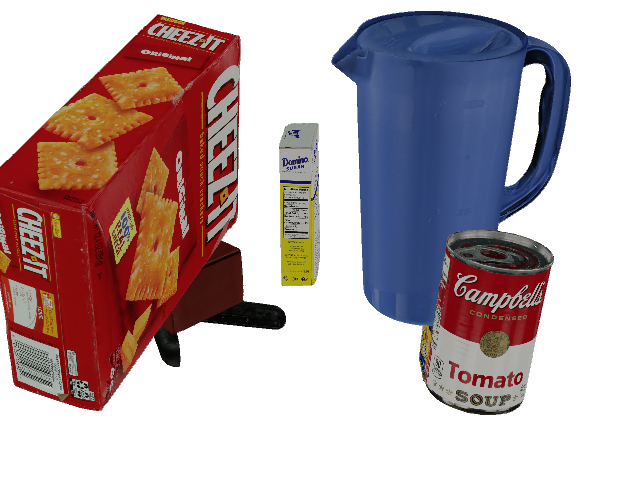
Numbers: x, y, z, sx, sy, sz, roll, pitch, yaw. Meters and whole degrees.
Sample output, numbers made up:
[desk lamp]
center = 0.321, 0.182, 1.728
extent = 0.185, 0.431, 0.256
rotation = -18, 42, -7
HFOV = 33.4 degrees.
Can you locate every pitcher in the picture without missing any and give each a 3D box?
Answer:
[pitcher]
center = 0.102, -0.057, 0.870
extent = 0.149, 0.243, 0.144
rotation = 20, 34, 32

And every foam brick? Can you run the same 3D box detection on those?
[foam brick]
center = -0.112, 0.035, 0.916
extent = 0.078, 0.051, 0.053
rotation = -24, 33, -35

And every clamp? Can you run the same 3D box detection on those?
[clamp]
center = -0.164, 0.074, 1.117
extent = 0.210, 0.036, 0.164
rotation = 17, 21, 29

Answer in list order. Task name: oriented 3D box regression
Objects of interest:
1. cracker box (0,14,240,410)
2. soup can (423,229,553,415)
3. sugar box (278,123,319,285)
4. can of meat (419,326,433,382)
[cracker box]
center = -0.120, -0.022, 0.687
extent = 0.072, 0.164, 0.213
rotation = 16, 41, 13
[soup can]
center = 0.106, 0.052, 0.687
extent = 0.068, 0.102, 0.068
rotation = 6, 21, -2
[sugar box]
center = -0.025, -0.043, 1.269
extent = 0.048, 0.176, 0.093
rotation = -1, 23, 5
[can of meat]
center = 0.140, 0.108, 1.171
extent = 0.057, 0.084, 0.102
rotation = 5, 16, 0
